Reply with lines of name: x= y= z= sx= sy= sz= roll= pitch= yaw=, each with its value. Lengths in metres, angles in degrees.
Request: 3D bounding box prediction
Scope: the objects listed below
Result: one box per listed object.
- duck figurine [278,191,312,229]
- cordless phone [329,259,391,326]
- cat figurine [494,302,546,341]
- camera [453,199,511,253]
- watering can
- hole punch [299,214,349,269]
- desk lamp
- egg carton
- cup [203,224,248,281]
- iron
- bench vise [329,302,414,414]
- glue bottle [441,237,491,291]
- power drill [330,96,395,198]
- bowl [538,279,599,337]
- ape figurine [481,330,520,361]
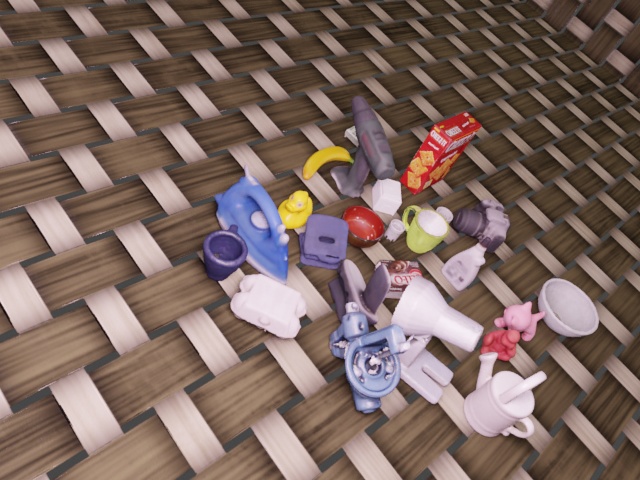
duck figurine: x=-0.052 y=-0.083 z=1.369 sx=0.077 sy=0.086 sz=0.105 roll=43 pitch=48 yaw=13
cordless phone: x=0.100 y=0.089 z=1.230 sx=0.094 sy=0.185 sz=0.147 roll=-3 pitch=54 yaw=-28
cat figurine: x=0.486 y=0.191 z=1.379 sx=0.128 sy=0.117 sz=0.067 roll=1 pitch=53 yaw=-25
camera: x=0.443 y=-0.058 z=1.576 sx=0.137 sy=0.100 sz=0.143 roll=17 pitch=47 yaw=-12
watering can: x=0.380 y=0.315 z=1.172 sx=0.172 sy=0.194 sz=0.101 roll=42 pitch=47 yaw=12
hole punch: x=0.012 y=0.005 z=1.323 sx=0.109 sy=0.091 sz=0.101 roll=10 pitch=49 yaw=-18
desk lamp: x=0.225 y=0.199 z=1.180 sx=0.203 sy=0.213 sz=0.118 roll=39 pitch=47 yaw=8
egg carton: x=-0.104 y=0.137 z=1.172 sx=0.150 sy=0.069 sz=0.107 roll=25 pitch=46 yaw=-5
cup: x=-0.202 y=0.031 z=1.195 sx=0.092 sy=0.095 sz=0.118 roll=20 pitch=47 yaw=-9
iron: x=-0.124 y=-0.037 z=1.257 sx=0.119 sy=0.141 sz=0.258 roll=-20 pitch=64 yaw=-36
bench vise: x=0.090 y=0.204 z=1.106 sx=0.122 sy=0.219 sz=0.207 roll=-18 pitch=62 yaw=-35
glue bottle: x=0.367 y=0.049 z=1.401 sx=0.037 sy=0.173 sz=0.078 roll=-22 pitch=64 yaw=-37
power drill: x=0.104 y=-0.223 z=1.476 sx=0.076 sy=0.208 sz=0.229 roll=-9 pitch=57 yaw=-31
bowl: x=0.626 y=0.187 z=1.480 sx=0.168 sy=0.074 sz=0.167 roll=14 pitch=48 yaw=-15
ape figurine: x=0.427 y=0.238 z=1.330 sx=0.076 sy=0.092 sz=0.077 roll=-27 pitch=68 yaw=-39
